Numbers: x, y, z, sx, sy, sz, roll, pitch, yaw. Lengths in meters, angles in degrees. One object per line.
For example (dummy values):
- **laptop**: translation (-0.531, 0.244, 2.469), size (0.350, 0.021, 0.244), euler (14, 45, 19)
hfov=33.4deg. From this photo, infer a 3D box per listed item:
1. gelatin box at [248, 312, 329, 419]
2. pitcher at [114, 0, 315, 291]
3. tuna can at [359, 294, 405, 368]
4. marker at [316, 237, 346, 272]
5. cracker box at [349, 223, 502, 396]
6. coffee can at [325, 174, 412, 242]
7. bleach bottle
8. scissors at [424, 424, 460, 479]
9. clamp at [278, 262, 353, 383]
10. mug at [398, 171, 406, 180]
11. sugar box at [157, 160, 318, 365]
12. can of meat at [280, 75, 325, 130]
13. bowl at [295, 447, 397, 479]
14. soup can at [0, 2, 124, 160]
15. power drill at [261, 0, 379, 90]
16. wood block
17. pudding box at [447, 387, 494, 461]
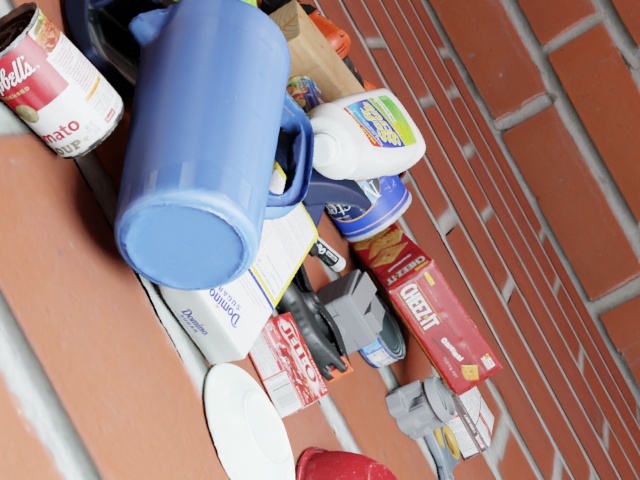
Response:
- **gelatin box**: translation (-0.032, 0.114, 0.992), size (0.089, 0.030, 0.073), euler (64, 18, 6)
- **pitcher**: translation (-0.086, -0.075, 0.866), size (0.145, 0.149, 0.243), euler (82, 7, -45)
- **tuna can**: translation (0.065, 0.107, 1.256), size (0.086, 0.034, 0.086), euler (51, 21, -29)
- **marker**: translation (-0.008, 0.002, 1.236), size (0.121, 0.020, 0.020), euler (42, 26, -45)
- **cracker box**: translation (0.123, 0.076, 1.305), size (0.164, 0.072, 0.214), euler (55, 1, -18)
- **coffee can**: translation (0.037, -0.083, 1.344), size (0.140, 0.103, 0.102), euler (55, 19, -19)
- **bleach bottle**: translation (0.040, -0.102, 1.121), size (0.102, 0.068, 0.250), euler (58, 21, -1)
- **scissors**: translation (0.158, 0.287, 1.277), size (0.096, 0.016, 0.202), euler (38, 30, -50)
- **clamp**: translation (-0.025, 0.064, 1.074), size (0.120, 0.039, 0.171), euler (1, 56, -61)
- **mug**: translation (0.078, -0.125, 1.548), size (0.117, 0.082, 0.093), euler (50, 22, -31)
- **sugar box**: translation (-0.067, 0.016, 0.928), size (0.093, 0.048, 0.176), euler (59, 40, -23)
- **can of meat**: translation (-0.035, -0.127, 1.220), size (0.057, 0.102, 0.084), euler (37, 29, -52)
- **bowl**: translation (0.044, 0.253, 0.959), size (0.162, 0.055, 0.162), euler (51, 21, -30)
- **soup can**: translation (-0.205, -0.118, 0.805), size (0.102, 0.069, 0.068), euler (50, 22, -35)
- **power drill**: translation (0.003, -0.269, 1.545), size (0.185, 0.057, 0.187), euler (44, -2, 40)
- **wood block**: translation (-0.009, -0.200, 1.411), size (0.206, 0.091, 0.090), euler (48, 23, -37)
- **pudding box**: translation (0.193, 0.228, 1.419), size (0.090, 0.039, 0.113), euler (59, 17, -5)
